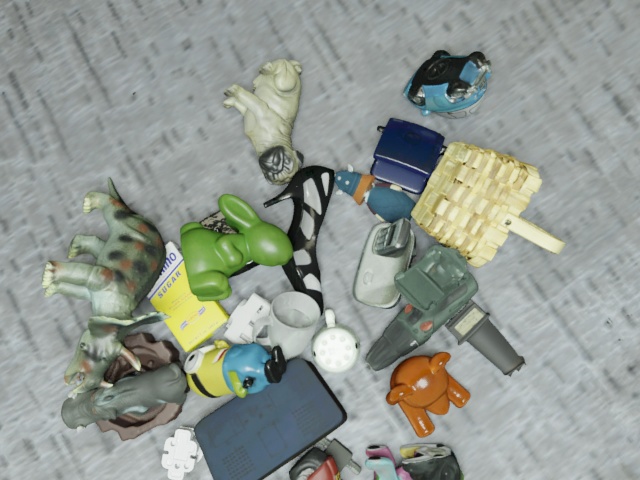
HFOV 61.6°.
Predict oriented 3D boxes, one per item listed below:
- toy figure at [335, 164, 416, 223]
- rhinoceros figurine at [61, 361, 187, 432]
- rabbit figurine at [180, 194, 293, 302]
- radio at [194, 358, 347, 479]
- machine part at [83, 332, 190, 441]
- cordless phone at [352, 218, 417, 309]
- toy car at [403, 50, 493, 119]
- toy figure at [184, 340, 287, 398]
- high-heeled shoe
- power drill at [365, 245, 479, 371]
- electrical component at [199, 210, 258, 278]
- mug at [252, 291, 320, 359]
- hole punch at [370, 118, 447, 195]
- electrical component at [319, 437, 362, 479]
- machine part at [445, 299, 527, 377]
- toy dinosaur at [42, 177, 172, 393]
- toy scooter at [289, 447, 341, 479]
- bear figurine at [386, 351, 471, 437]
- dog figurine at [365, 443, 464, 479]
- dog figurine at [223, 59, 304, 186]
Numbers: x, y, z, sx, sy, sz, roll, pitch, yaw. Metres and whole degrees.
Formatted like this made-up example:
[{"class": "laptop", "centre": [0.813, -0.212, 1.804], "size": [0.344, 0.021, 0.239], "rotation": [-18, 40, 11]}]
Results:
[{"class": "toy figure", "centre": [0.095, -0.079, 0.954], "size": [0.155, 0.057, 0.064], "rotation": [30, 77, 12]}, {"class": "rhinoceros figurine", "centre": [-0.301, 0.247, 0.840], "size": [0.190, 0.112, 0.073], "rotation": [-15, 82, -6]}, {"class": "rabbit figurine", "centre": [-0.133, 0.013, 0.877], "size": [0.170, 0.121, 0.159], "rotation": [-13, 69, -8]}, {"class": "radio", "centre": [-0.083, 0.303, 0.887], "size": [0.230, 0.073, 0.131], "rotation": [-33, 70, -4]}, {"class": "machine part", "centre": [-0.314, 0.248, 0.925], "size": [0.179, 0.056, 0.179], "rotation": [-1, 80, 4]}, {"class": "cordless phone", "centre": [0.114, 0.039, 0.870], "size": [0.089, 0.184, 0.146], "rotation": [18, 82, 1]}, {"class": "toy car", "centre": [0.237, -0.266, 0.949], "size": [0.162, 0.102, 0.109], "rotation": [18, 73, 51]}, {"class": "toy figure", "centre": [-0.140, 0.211, 0.864], "size": [0.180, 0.082, 0.089], "rotation": [-6, 91, 26]}, {"class": "high-heeled shoe", "centre": [-0.002, -0.003, 0.944], "size": [0.145, 0.086, 0.248], "rotation": [-24, 96, -18]}, {"class": "power drill", "centre": [0.160, 0.109, 0.847], "size": [0.232, 0.207, 0.086], "rotation": [-37, 58, -12]}, {"class": "electrical component", "centre": [-0.162, 0.005, 0.954], "size": [0.134, 0.058, 0.115], "rotation": [-27, 83, -1]}, {"class": "mug", "centre": [-0.060, 0.153, 0.891], "size": [0.109, 0.107, 0.081], "rotation": [-13, 47, -29]}, {"class": "hole punch", "centre": [0.156, -0.156, 0.949], "size": [0.142, 0.092, 0.115], "rotation": [20, 79, 9]}, {"class": "electrical component", "centre": [0.021, 0.372, 0.903], "size": [0.094, 0.021, 0.063], "rotation": [39, 86, 8]}, {"class": "machine part", "centre": [0.285, 0.171, 0.914], "size": [0.139, 0.039, 0.084], "rotation": [43, 78, 10]}, {"class": "toy dinosaur", "centre": [-0.320, 0.036, 0.876], "size": [0.192, 0.131, 0.405], "rotation": [21, 43, -16]}, {"class": "toy scooter", "centre": [-0.018, 0.429, 0.859], "size": [0.135, 0.075, 0.184], "rotation": [46, 108, 12]}, {"class": "bear figurine", "centre": [0.170, 0.235, 0.830], "size": [0.120, 0.196, 0.132], "rotation": [-39, 82, -6]}, {"class": "dog figurine", "centre": [0.132, 0.442, 0.847], "size": [0.192, 0.108, 0.219], "rotation": [-1, 85, 0]}, {"class": "dog figurine", "centre": [-0.065, -0.212, 0.974], "size": [0.172, 0.121, 0.190], "rotation": [-35, 95, 0]}]
